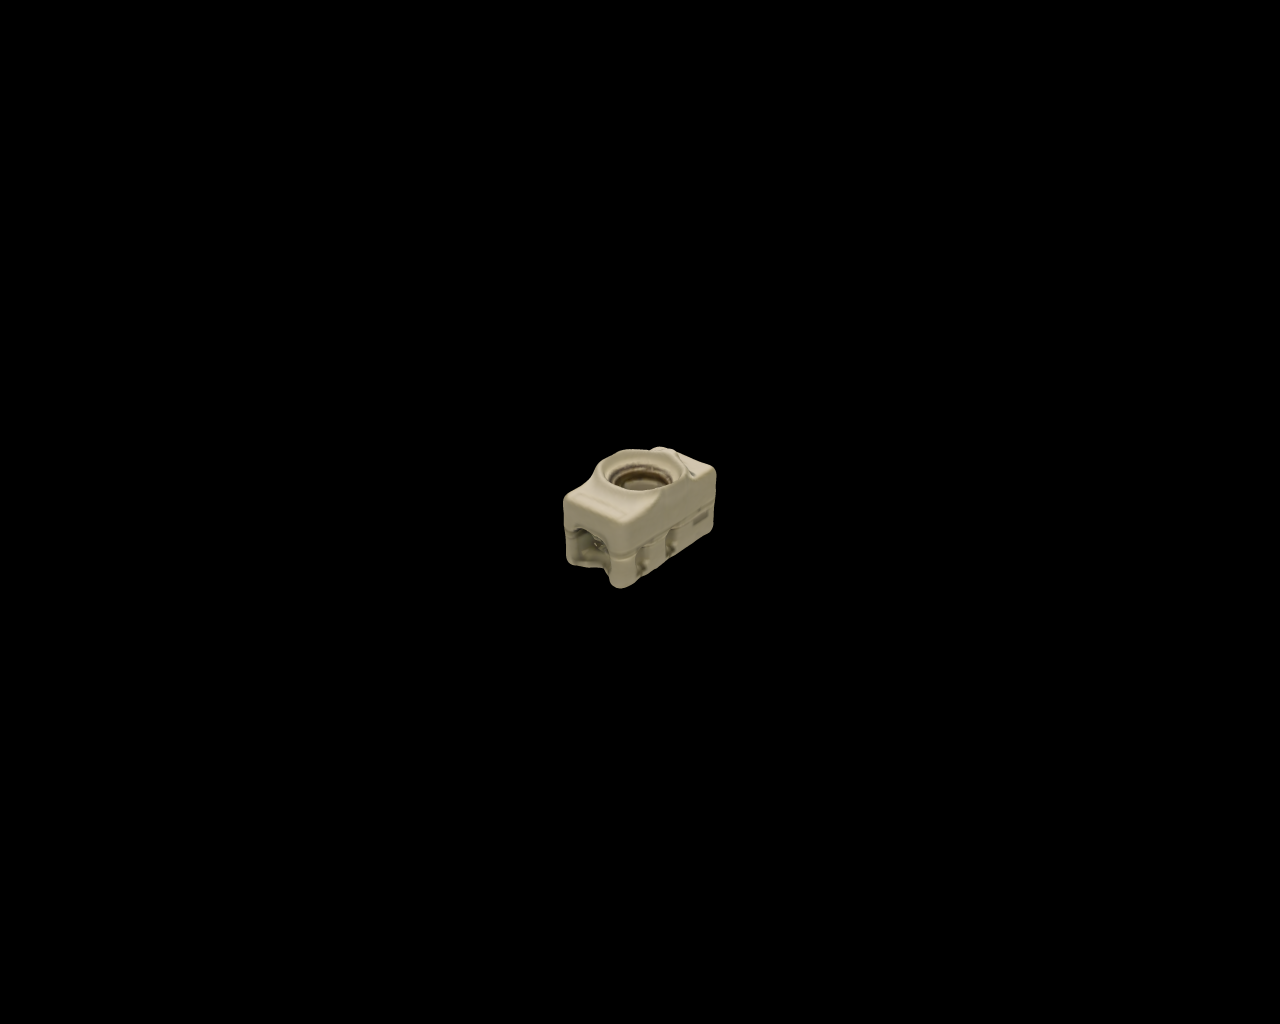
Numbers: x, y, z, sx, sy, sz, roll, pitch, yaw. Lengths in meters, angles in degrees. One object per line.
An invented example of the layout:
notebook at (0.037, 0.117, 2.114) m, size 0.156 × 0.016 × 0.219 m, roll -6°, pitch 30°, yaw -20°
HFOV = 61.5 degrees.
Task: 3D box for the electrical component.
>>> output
electrical component at (0.001, -0.003, 0.650) m, size 0.050 × 0.055 × 0.090 m, roll 24°, pitch 39°, yaw 34°
